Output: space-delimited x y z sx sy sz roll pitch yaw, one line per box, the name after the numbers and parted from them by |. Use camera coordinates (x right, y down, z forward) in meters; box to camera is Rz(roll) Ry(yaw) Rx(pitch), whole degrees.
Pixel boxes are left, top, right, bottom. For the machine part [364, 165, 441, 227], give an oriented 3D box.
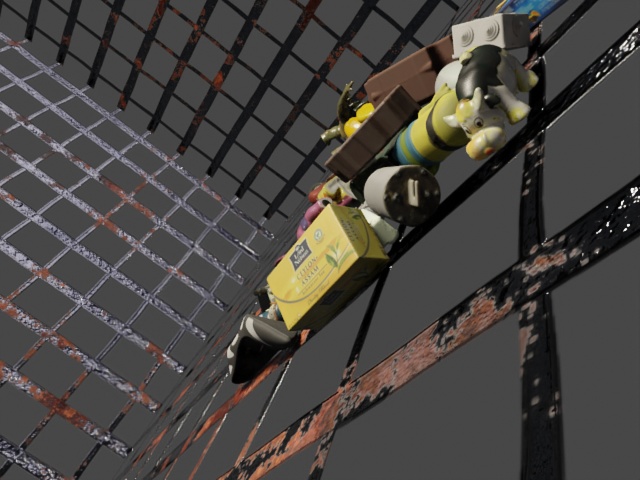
0.110 -0.064 0.747 0.079 0.079 0.243 -53 8 3 | machine part

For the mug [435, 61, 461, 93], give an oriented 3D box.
0.221 -0.228 0.800 0.109 0.080 0.107 -37 12 -7 | mug

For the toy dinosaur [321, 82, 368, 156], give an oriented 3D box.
0.105 -0.302 1.466 0.198 0.105 0.471 -37 -14 13 | toy dinosaur

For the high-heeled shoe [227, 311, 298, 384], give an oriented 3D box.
-0.109 0.204 0.934 0.249 0.086 0.145 -179 103 -70 | high-heeled shoe

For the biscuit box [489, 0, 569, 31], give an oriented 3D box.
0.346 -0.390 0.887 0.063 0.059 0.203 -54 7 -10 | biscuit box

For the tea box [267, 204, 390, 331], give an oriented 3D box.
0.007 0.042 0.752 0.068 0.098 0.169 5 -45 -42 | tea box

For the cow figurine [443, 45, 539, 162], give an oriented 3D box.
0.193 -0.169 0.632 0.068 0.098 0.167 -36 17 47 | cow figurine

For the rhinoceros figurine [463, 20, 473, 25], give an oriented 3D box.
0.317 -0.417 1.205 0.190 0.073 0.112 -56 -4 -9 | rhinoceros figurine

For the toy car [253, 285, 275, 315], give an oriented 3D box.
-0.103 0.134 1.163 0.056 0.073 0.202 -17 -3 -15 | toy car

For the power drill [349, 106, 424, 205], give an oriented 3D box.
0.125 -0.143 1.009 0.232 0.086 0.207 -35 11 38 | power drill

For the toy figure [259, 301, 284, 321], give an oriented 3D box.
-0.083 0.152 1.023 0.058 0.064 0.154 -23 -17 -37 | toy figure

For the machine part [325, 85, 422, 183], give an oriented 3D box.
0.086 -0.169 0.877 0.179 0.056 0.179 -45 5 5 | machine part

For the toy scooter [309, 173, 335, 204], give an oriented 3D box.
0.063 -0.115 1.179 0.184 0.075 0.135 -23 20 4 | toy scooter

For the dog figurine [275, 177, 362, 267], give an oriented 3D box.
-0.002 -0.003 1.080 0.219 0.108 0.191 -51 7 35 | dog figurine

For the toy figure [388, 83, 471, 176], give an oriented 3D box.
0.166 -0.146 0.780 0.180 0.082 0.089 -35 29 55 | toy figure

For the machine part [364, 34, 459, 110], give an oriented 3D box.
0.200 -0.298 0.974 0.201 0.087 0.201 -17 11 46 | machine part

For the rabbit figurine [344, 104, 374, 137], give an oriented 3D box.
0.132 -0.248 1.198 0.173 0.162 0.122 -2 49 53 | rabbit figurine
